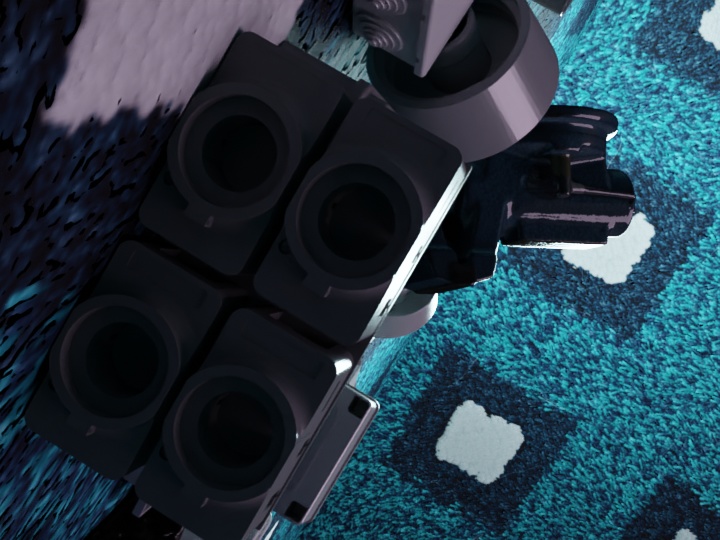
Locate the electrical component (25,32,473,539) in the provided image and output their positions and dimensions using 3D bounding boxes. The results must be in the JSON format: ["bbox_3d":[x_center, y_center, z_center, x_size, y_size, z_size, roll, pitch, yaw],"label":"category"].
[{"bbox_3d":[-0.046,0.009,0.451,0.186,0.105,0.060,-60,173,4],"label":"electrical component"}]

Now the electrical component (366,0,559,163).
[{"bbox_3d":[0.055,-0.123,0.623,0.108,0.108,0.060,-58,144,-14],"label":"electrical component"}]

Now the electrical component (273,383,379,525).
[{"bbox_3d":[-0.059,0.120,0.818,0.108,0.109,0.056,-59,170,-4],"label":"electrical component"}]

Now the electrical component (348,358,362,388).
[{"bbox_3d":[-0.057,0.109,0.906,0.113,0.078,0.057,-54,168,-36],"label":"electrical component"}]

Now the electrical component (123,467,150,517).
[{"bbox_3d":[-0.097,0.118,0.719,0.078,0.063,0.121,-61,173,14],"label":"electrical component"}]

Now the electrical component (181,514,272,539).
[{"bbox_3d":[-0.132,0.227,0.873,0.113,0.078,0.057,-55,175,-31],"label":"electrical component"}]

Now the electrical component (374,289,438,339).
[{"bbox_3d":[0.031,0.021,1.100,0.099,0.099,0.064,-55,166,-29],"label":"electrical component"}]

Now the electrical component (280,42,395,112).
[{"bbox_3d":[-0.032,-0.044,0.524,0.113,0.057,0.078,-60,173,5],"label":"electrical component"}]

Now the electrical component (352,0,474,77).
[{"bbox_3d":[0.036,-0.161,0.552,0.099,0.048,0.099,-58,173,-13],"label":"electrical component"}]

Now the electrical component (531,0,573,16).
[{"bbox_3d":[0.134,-0.233,0.819,0.044,0.077,0.079,-63,172,26],"label":"electrical component"}]
